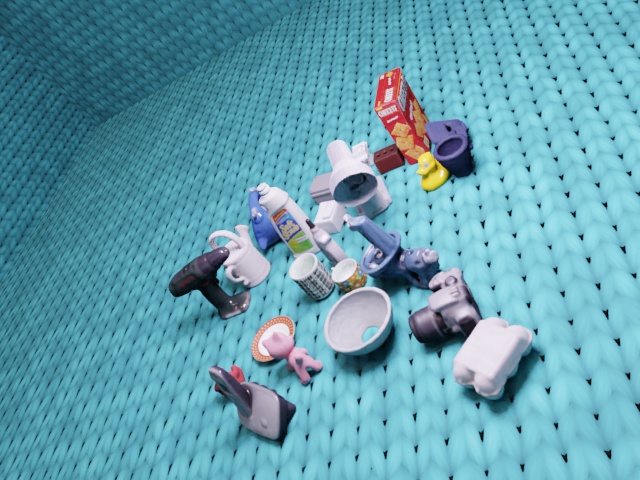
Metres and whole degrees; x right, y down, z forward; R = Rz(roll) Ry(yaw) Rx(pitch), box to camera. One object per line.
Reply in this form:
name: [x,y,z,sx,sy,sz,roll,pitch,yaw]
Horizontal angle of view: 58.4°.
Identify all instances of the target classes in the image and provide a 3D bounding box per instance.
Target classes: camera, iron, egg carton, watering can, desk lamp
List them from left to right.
watering can: [-0.235,0.035,1.616,0.101,0.195,0.172,-30,37,13]
iron: [-0.175,-0.091,1.744,0.118,0.142,0.257,-33,36,10]
desk lamp: [0.094,-0.152,1.505,0.118,0.214,0.203,-31,37,12]
camera: [0.243,0.138,1.157,0.136,0.101,0.143,-28,37,16]
egg carton: [0.313,0.213,1.041,0.107,0.070,0.150,18,65,50]

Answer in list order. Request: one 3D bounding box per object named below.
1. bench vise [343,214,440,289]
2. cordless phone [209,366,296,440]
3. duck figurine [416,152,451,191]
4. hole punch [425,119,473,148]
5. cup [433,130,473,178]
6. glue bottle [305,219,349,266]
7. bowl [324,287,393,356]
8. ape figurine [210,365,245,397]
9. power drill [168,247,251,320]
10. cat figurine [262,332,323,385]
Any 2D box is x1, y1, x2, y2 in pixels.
bench vise: [0.158,0.009,1.269,0.206,0.220,0.121,-14,43,31]
cordless phone: [-0.153,0.339,1.223,0.147,0.186,0.094,2,53,43]
duck figurine: [0.289,-0.191,1.483,0.105,0.086,0.077,-50,37,-14]
hole punch: [0.342,-0.281,1.528,0.101,0.091,0.108,-27,37,17]
cup: [0.346,-0.214,1.449,0.091,0.095,0.118,-14,43,31]
glue bottle: [0.013,0.005,1.444,0.037,0.174,0.077,-48,36,-12]
bowl: [0.096,0.190,1.256,0.167,0.075,0.167,-24,38,21]
ape figurine: [-0.228,0.334,1.377,0.078,0.092,0.076,-38,36,3]
power drill: [-0.285,0.121,1.557,0.229,0.209,0.075,-23,39,22]
cat figurine: [-0.072,0.255,1.299,0.067,0.118,0.127,-49,37,-13]
